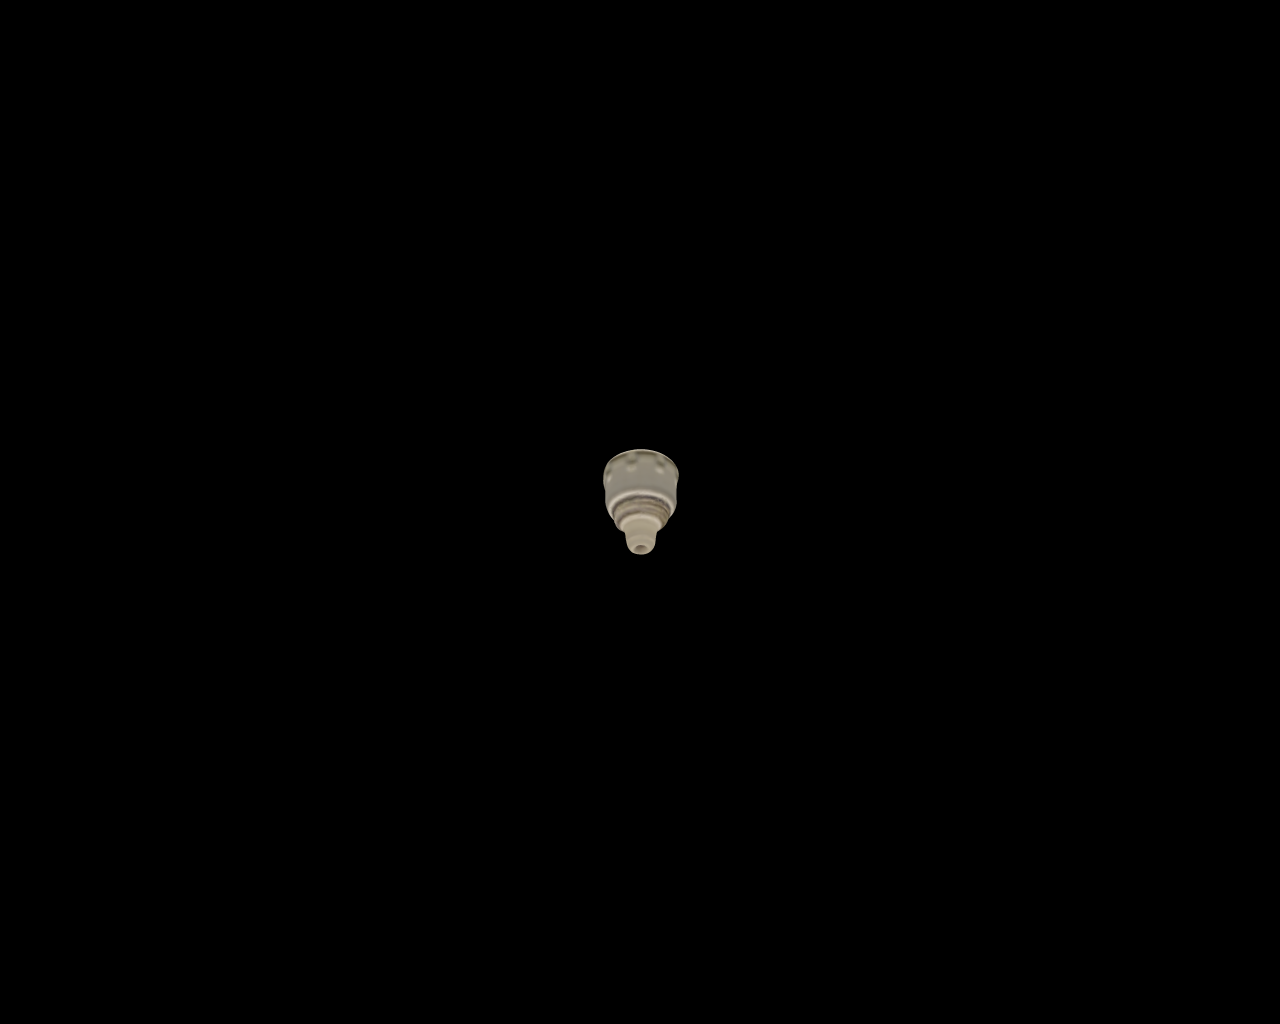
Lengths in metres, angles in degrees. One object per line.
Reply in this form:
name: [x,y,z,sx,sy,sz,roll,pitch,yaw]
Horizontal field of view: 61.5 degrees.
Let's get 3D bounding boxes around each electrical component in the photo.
electrical component: [0.001,-0.003,0.650,0.048,0.062,0.048,0,-34,0]
